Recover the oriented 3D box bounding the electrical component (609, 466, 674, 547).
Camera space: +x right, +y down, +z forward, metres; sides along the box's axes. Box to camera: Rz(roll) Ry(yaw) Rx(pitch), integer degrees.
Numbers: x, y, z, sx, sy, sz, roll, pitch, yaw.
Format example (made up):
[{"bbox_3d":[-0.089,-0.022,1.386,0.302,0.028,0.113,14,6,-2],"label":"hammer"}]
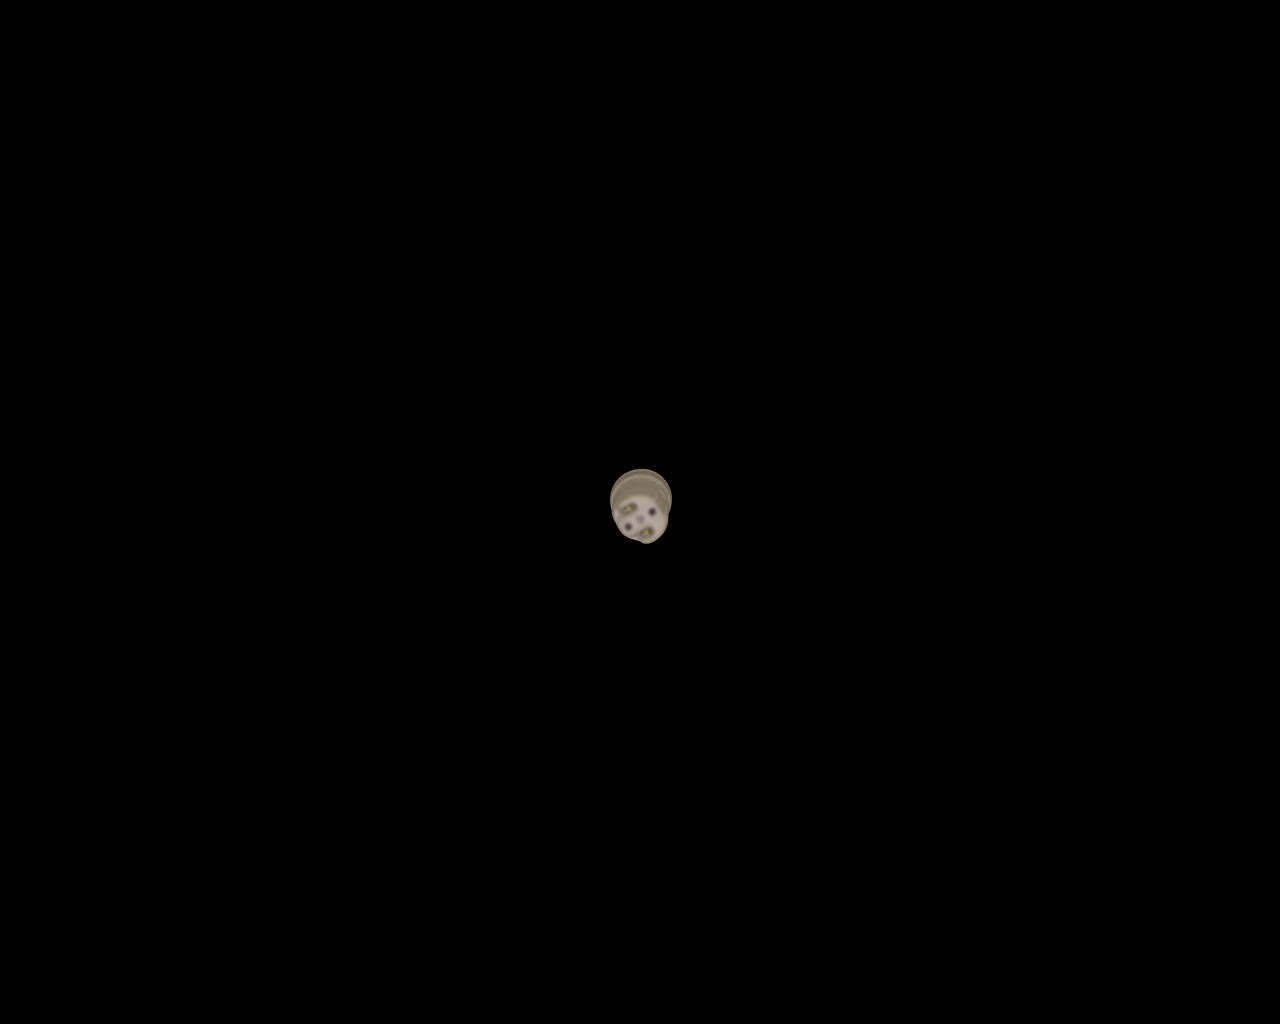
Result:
[{"bbox_3d":[0.001,-0.003,0.650,0.040,0.040,0.046,0,18,0],"label":"electrical component"}]
